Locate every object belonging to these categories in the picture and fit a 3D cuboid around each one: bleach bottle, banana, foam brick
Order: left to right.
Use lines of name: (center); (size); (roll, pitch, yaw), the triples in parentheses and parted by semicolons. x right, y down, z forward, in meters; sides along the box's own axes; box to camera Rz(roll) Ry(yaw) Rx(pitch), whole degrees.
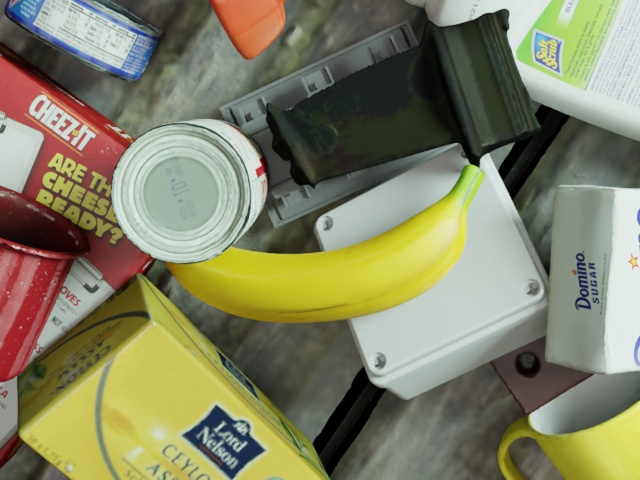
banana: (-0.002, 0.014, 0.579); (0.198, 0.069, 0.037); (-12, 137, 23)
foam brick: (0.137, 0.056, 0.627); (0.078, 0.051, 0.053); (-34, 93, 7)
bleach bottle: (0.166, -0.116, 0.600); (0.251, 0.068, 0.102); (22, 96, 4)

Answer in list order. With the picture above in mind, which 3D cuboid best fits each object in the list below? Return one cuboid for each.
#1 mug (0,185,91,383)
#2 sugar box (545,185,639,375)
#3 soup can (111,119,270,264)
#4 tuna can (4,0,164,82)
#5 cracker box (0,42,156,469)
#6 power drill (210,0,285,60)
mug: (-0.189, 0.017, 0.553); (0.117, 0.093, 0.081); (23, 102, -15)
sugar box: (0.198, 0.019, 0.572); (0.175, 0.048, 0.093); (-2, 96, -37)
soup can: (-0.062, -0.027, 0.540); (0.068, 0.102, 0.068); (0, 97, 2)
tuna can: (-0.134, -0.124, 0.608); (0.086, 0.086, 0.034); (30, 99, 0)
cracker box: (-0.198, 0.009, 0.636); (0.164, 0.072, 0.214); (36, 97, -3)
power drill: (0.032, -0.164, 0.563); (0.188, 0.184, 0.057); (-20, 138, 9)
